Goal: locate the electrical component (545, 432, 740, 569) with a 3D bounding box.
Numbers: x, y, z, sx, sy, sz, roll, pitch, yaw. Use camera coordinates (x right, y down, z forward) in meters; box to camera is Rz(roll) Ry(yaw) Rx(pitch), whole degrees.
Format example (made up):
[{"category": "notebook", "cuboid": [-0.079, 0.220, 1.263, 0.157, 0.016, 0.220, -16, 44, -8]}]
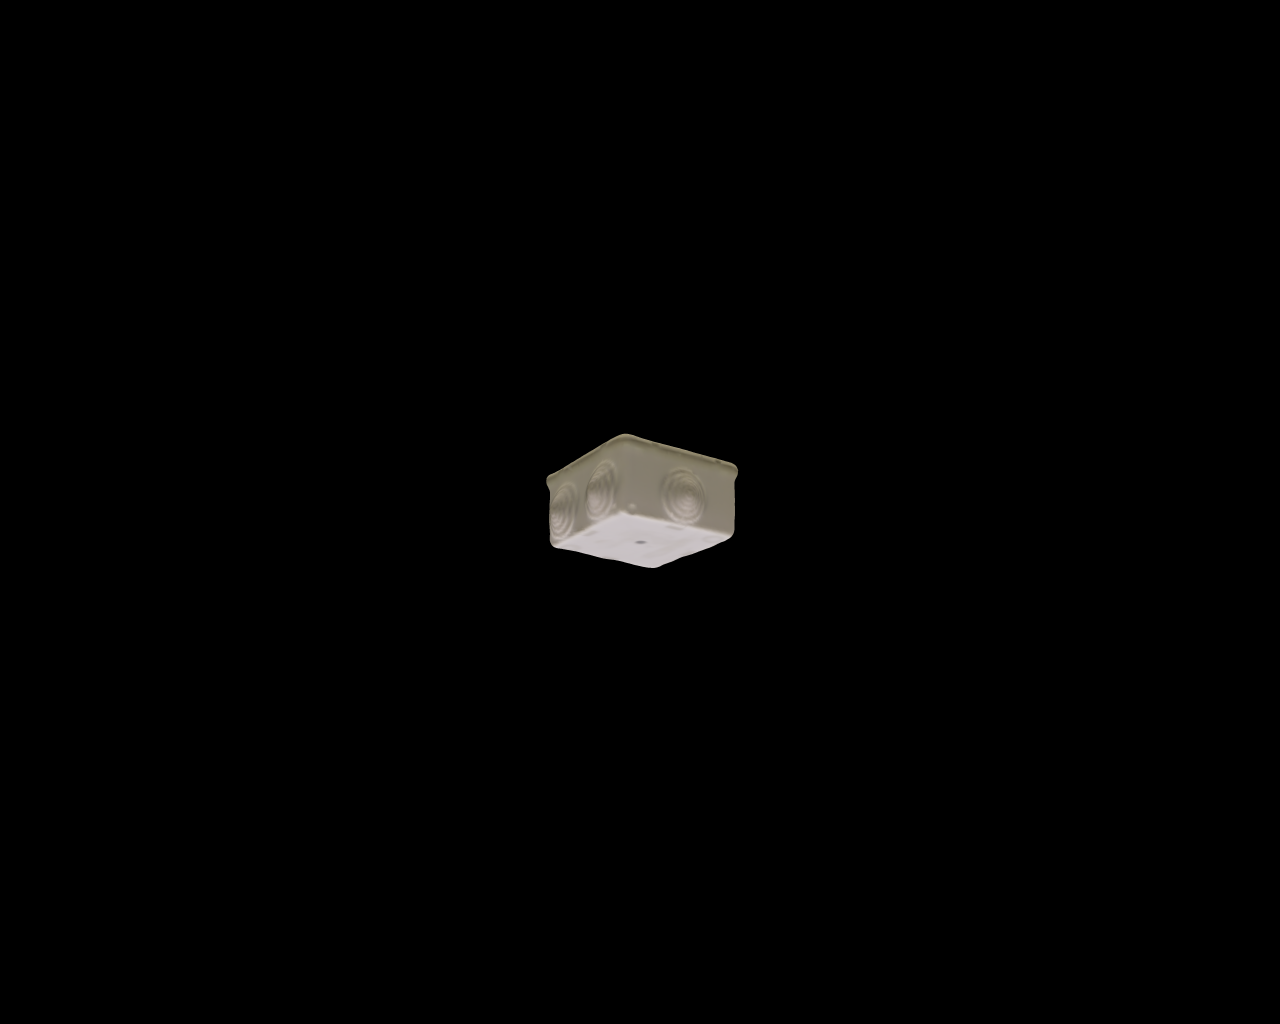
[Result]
[{"category": "electrical component", "cuboid": [0.001, -0.003, 0.650, 0.100, 0.048, 0.099, 14, -24, -33]}]
